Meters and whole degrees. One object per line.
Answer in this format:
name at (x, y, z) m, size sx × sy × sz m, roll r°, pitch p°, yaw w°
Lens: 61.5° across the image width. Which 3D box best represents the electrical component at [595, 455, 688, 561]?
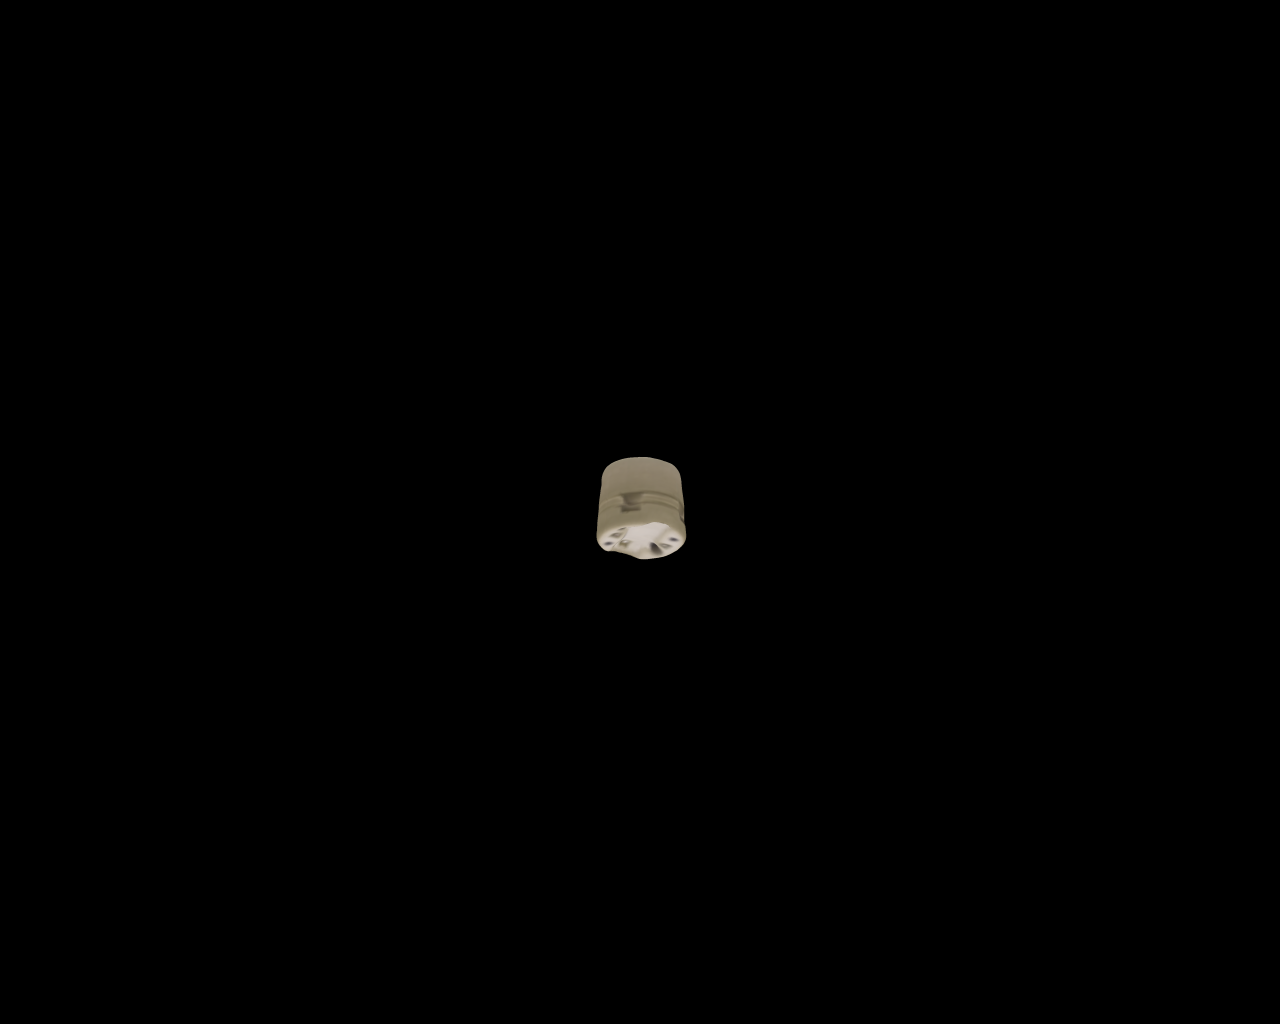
electrical component at (0.001, -0.003, 0.650) m, size 0.055 × 0.047 × 0.055 m, roll 0°, pitch -26°, yaw 0°
